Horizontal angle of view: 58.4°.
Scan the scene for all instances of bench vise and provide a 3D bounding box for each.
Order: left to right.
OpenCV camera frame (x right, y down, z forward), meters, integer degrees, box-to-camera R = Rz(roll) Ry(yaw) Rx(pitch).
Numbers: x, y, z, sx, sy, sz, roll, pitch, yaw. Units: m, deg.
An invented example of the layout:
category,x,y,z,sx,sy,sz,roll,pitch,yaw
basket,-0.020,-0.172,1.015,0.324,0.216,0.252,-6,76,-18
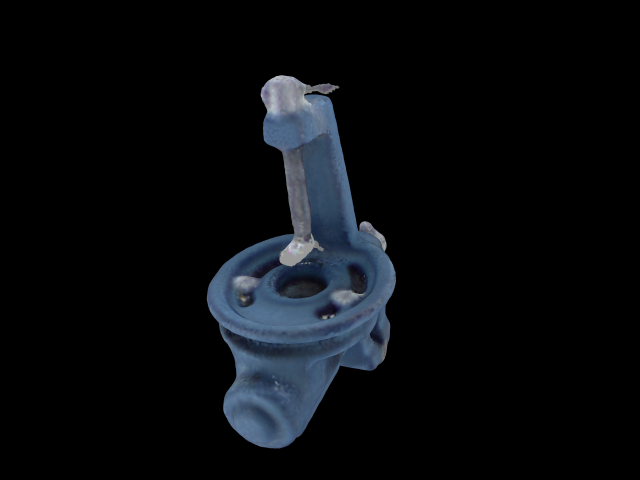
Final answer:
category,x,y,z,sx,sy,sz,roll,pitch,yaw
bench vise,-0.008,0.001,0.401,0.121,0.220,0.207,1,14,6
